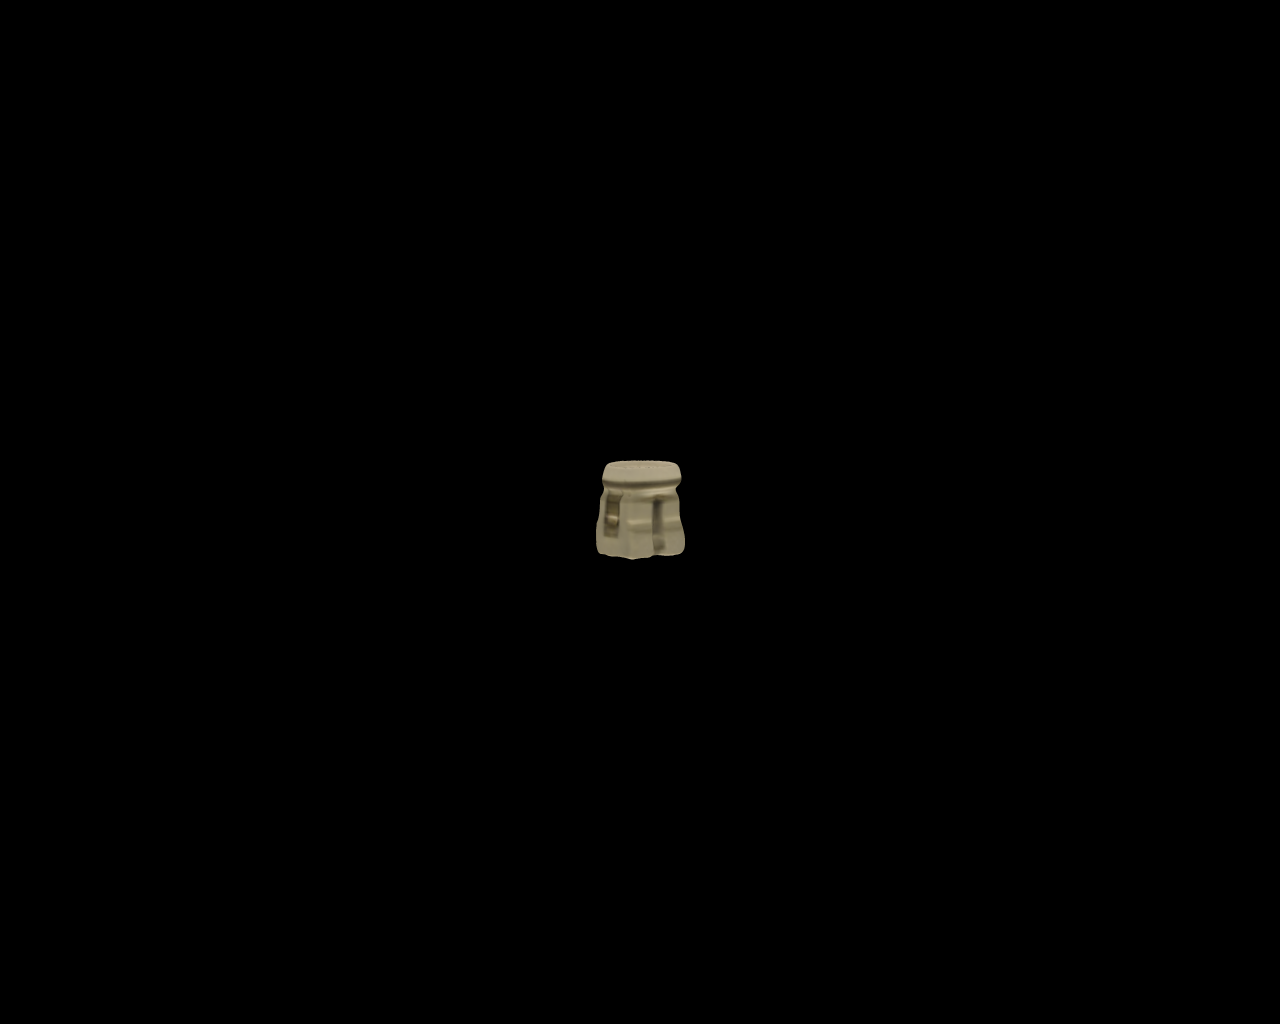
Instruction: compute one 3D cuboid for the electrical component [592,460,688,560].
[{"bbox_3d":[0.001,-0.003,0.650,0.066,0.055,0.048,-5,8,-40],"label":"electrical component"}]
